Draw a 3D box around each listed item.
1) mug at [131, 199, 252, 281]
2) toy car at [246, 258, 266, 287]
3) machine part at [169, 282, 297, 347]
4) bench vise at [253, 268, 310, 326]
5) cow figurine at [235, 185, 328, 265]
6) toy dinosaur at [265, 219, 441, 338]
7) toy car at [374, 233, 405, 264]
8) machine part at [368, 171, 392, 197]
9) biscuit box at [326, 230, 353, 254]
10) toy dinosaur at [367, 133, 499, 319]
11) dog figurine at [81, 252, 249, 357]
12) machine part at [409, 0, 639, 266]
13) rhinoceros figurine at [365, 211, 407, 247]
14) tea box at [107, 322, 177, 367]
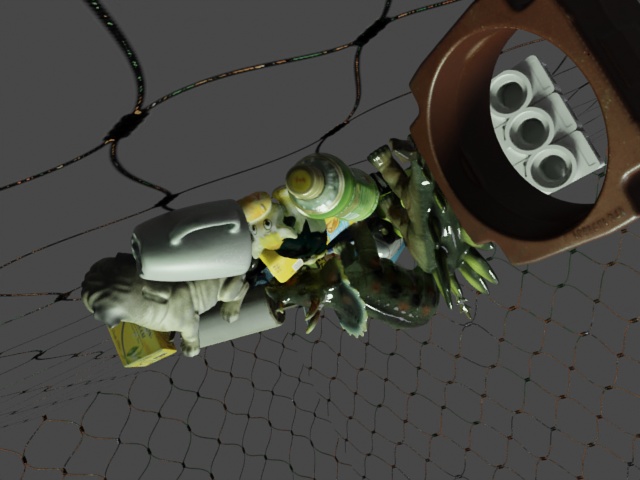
[{"bbox_3d":[-0.128,0.003,0.535,0.107,0.081,0.109,-12,171,-27],"label":"mug"},{"bbox_3d":[-0.123,0.040,0.881,0.073,0.056,0.202,-11,163,-41],"label":"toy car"},{"bbox_3d":[-0.150,0.129,0.917,0.243,0.079,0.079,-18,175,15],"label":"machine part"},{"bbox_3d":[-0.131,0.118,1.054,0.241,0.128,0.223,-10,-167,40],"label":"bench vise"},{"bbox_3d":[-0.044,-0.012,0.643,0.068,0.098,0.167,-23,174,23],"label":"cow figurine"},{"bbox_3d":[0.118,0.086,0.890,0.404,0.192,0.131,16,142,-31],"label":"toy dinosaur"},{"bbox_3d":[0.119,-0.007,1.060,0.161,0.109,0.103,-56,177,-29],"label":"toy car"},{"bbox_3d":[0.059,-0.065,0.856,0.084,0.039,0.139,-14,167,-37],"label":"machine part"},{"bbox_3d":[-0.002,-0.003,0.963,0.202,0.063,0.059,-18,169,-45],"label":"biscuit box"},{"bbox_3d":[0.167,-0.003,0.764,0.105,0.199,0.470,-28,151,9],"label":"toy dinosaur"},{"bbox_3d":[-0.172,0.042,0.640,0.172,0.121,0.190,-58,161,-16],"label":"dog figurine"},{"bbox_3d":[0.178,-0.094,0.440,0.087,0.201,0.201,-25,172,-26],"label":"machine part"},{"bbox_3d":[0.142,-0.051,0.986,0.190,0.112,0.073,-36,161,-34],"label":"rhinoceros figurine"},{"bbox_3d":[-0.306,0.162,0.928,0.068,0.098,0.169,-24,173,-11],"label":"tea box"}]
